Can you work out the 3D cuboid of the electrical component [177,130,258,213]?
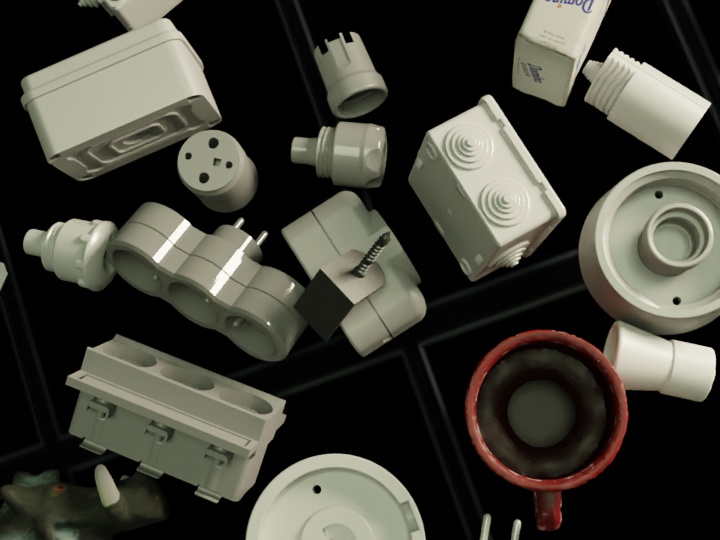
[{"bbox_3d":[-0.095,-0.066,0.717,0.045,0.055,0.045,-1,80,5],"label":"electrical component"}]

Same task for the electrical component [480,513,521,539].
[{"bbox_3d":[0.082,0.189,0.660,0.083,0.047,0.075,10,81,7],"label":"electrical component"}]

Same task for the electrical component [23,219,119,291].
[{"bbox_3d":[-0.195,-0.014,0.724,0.062,0.048,0.048,11,82,14],"label":"electrical component"}]

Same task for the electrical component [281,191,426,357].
[{"bbox_3d":[0.000,0.000,0.697,0.059,0.053,0.095,-33,79,0],"label":"electrical component"}]

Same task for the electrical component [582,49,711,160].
[{"bbox_3d":[0.182,-0.112,0.703,0.081,0.043,0.043,35,85,10],"label":"electrical component"}]

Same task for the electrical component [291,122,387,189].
[{"bbox_3d":[-0.014,-0.077,0.717,0.062,0.043,0.043,5,81,8],"label":"electrical component"}]

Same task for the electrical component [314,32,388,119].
[{"bbox_3d":[-0.007,-0.132,0.728,0.040,0.040,0.046,-22,73,2],"label":"electrical component"}]

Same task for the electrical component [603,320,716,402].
[{"bbox_3d":[0.189,0.060,0.675,0.065,0.044,0.044,12,82,2],"label":"electrical component"}]

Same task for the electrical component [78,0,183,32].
[{"bbox_3d":[-0.154,-0.210,0.744,0.096,0.061,0.061,-40,79,-2],"label":"electrical component"}]

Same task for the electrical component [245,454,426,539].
[{"bbox_3d":[-0.012,0.168,0.666,0.108,0.060,0.108,-1,80,5],"label":"electrical component"}]

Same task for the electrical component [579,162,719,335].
[{"bbox_3d":[0.196,-0.016,0.677,0.108,0.060,0.108,-1,80,5],"label":"electrical component"}]

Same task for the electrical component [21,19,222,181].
[{"bbox_3d":[-0.159,-0.113,0.720,0.113,0.078,0.057,-23,82,1],"label":"electrical component"}]

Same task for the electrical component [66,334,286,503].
[{"bbox_3d":[-0.118,0.095,0.684,0.121,0.079,0.063,20,101,9],"label":"electrical component"}]

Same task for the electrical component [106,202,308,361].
[{"bbox_3d":[-0.089,-0.004,0.709,0.138,0.052,0.073,29,58,9],"label":"electrical component"}]

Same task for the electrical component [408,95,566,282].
[{"bbox_3d":[0.075,-0.047,0.676,0.048,0.099,0.099,-29,79,-13],"label":"electrical component"}]
